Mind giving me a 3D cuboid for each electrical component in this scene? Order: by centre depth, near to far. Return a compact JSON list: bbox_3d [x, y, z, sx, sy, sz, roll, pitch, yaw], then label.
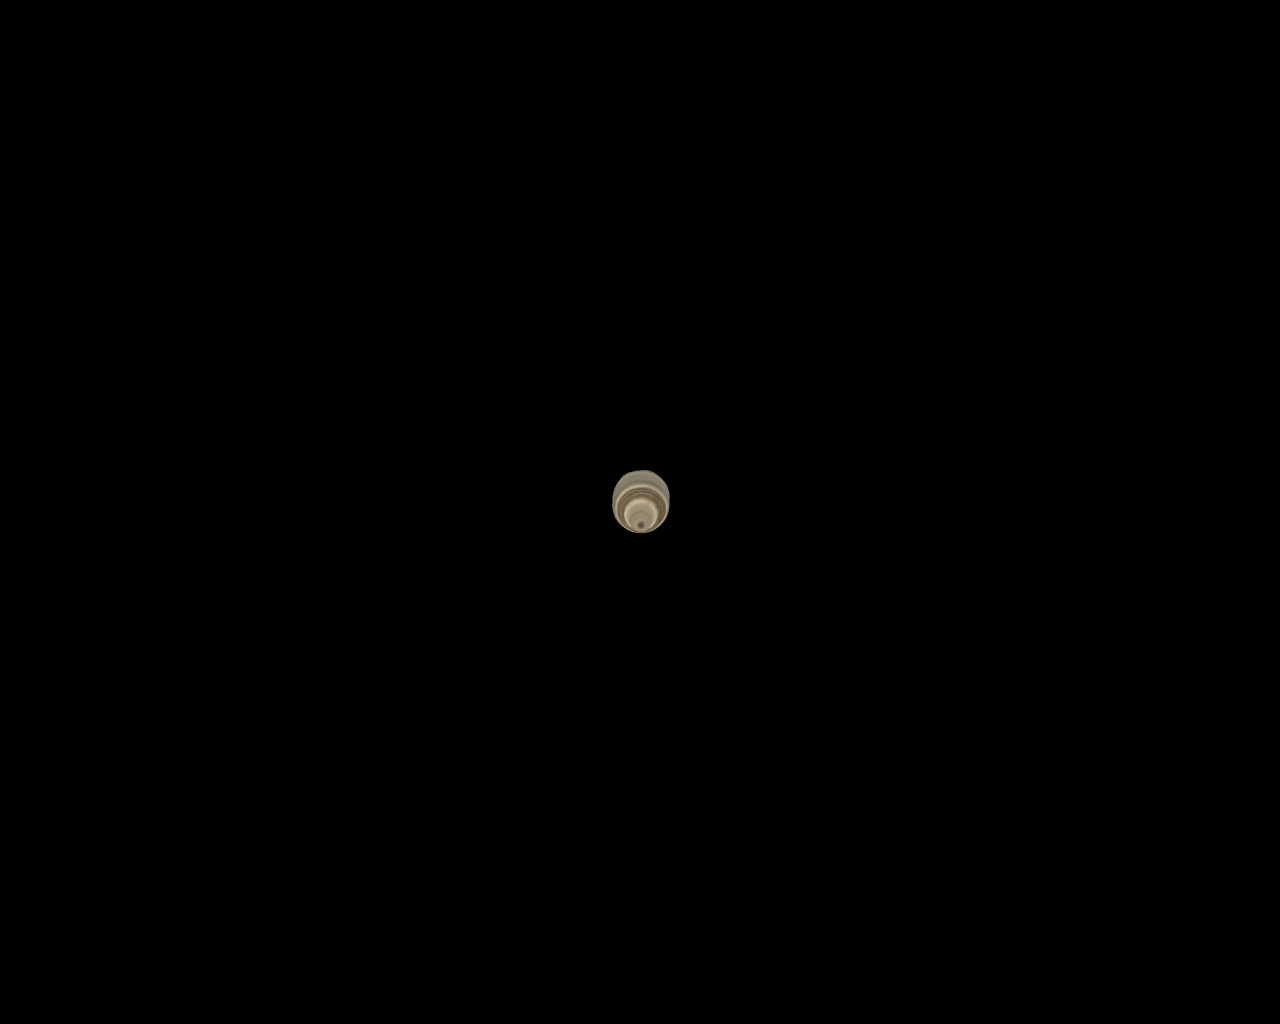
[{"bbox_3d":[0.001,-0.003,0.650,0.035,0.035,0.061,0,20,0],"label":"electrical component"}]
